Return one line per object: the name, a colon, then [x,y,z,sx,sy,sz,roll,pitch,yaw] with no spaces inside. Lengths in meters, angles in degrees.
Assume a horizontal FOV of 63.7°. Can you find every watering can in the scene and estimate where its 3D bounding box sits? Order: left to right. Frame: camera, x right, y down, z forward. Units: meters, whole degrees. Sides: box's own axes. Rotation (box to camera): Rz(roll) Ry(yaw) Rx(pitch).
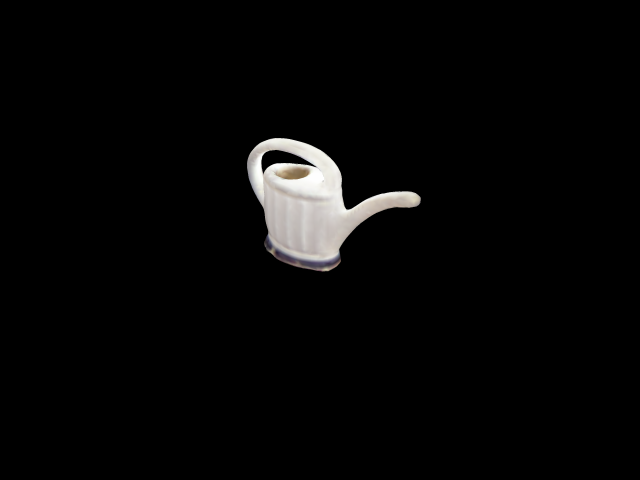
watering can: [0.003,-0.043,0.850,0.351,0.219,0.105,26,40,34]
